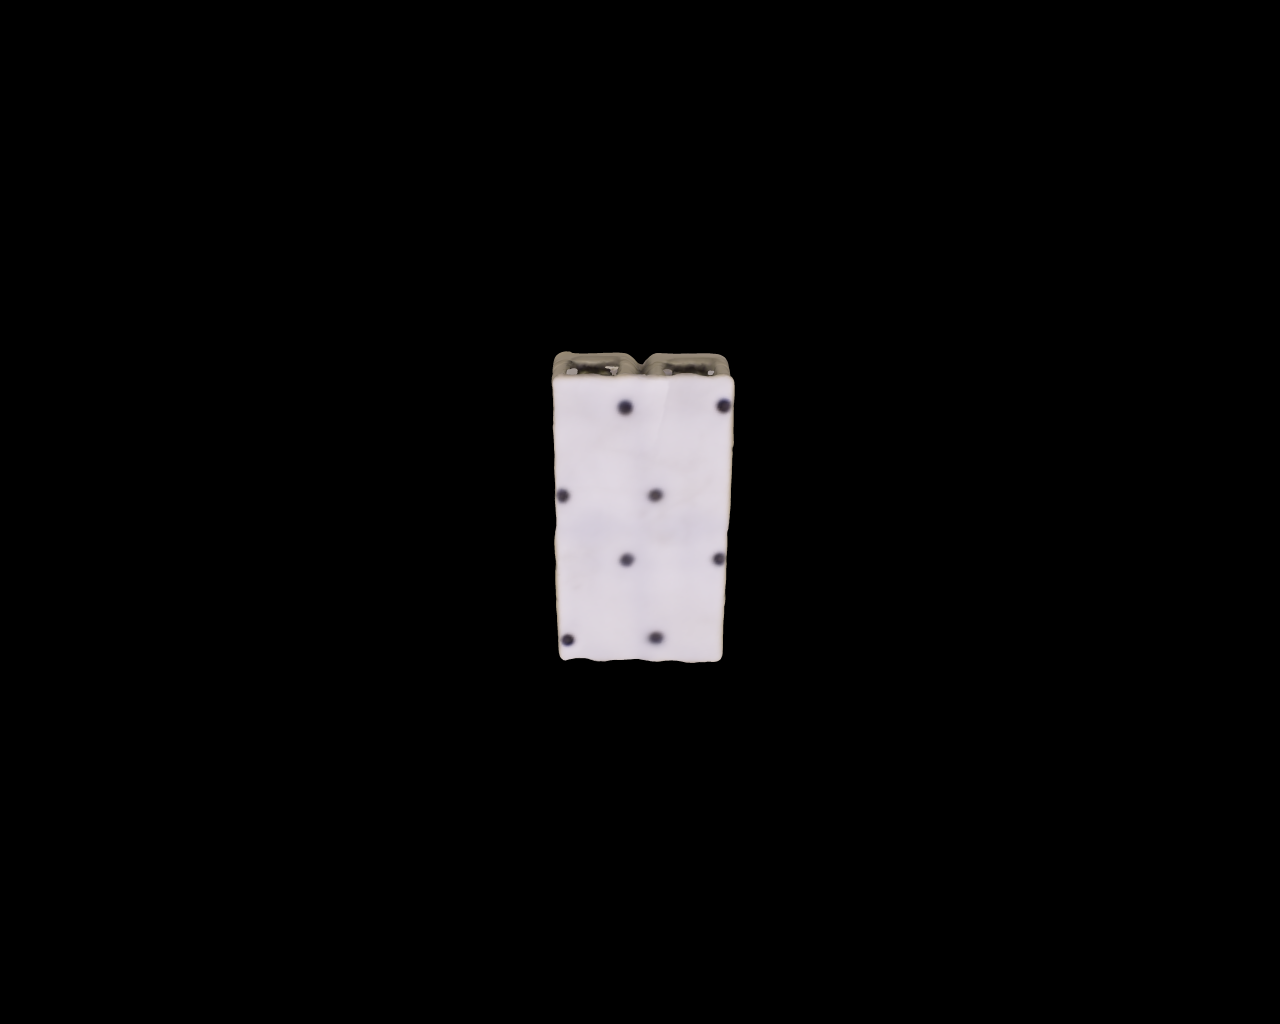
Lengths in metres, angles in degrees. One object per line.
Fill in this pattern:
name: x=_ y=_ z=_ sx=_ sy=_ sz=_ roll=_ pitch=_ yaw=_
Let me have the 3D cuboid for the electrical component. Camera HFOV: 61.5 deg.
electrical component: x=0.001 y=-0.003 z=0.650 sx=0.105 sy=0.186 sz=0.060 roll=0 pitch=24 yaw=0
